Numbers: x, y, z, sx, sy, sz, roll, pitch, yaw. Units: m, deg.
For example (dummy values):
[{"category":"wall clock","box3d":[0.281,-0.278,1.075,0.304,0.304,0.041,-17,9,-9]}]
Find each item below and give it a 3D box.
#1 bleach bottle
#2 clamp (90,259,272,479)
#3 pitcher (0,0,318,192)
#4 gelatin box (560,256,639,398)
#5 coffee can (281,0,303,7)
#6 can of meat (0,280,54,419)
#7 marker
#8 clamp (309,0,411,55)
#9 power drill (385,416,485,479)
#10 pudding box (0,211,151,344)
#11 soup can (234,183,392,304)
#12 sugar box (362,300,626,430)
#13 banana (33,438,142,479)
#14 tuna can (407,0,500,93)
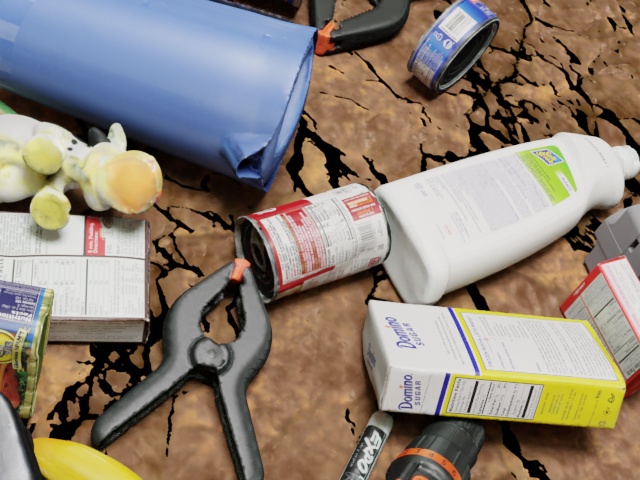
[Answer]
[{"category":"bleach bottle","box3d":[0.165,-0.028,0.873,0.250,0.068,0.102,-17,66,-25]},{"category":"clamp","box3d":[-0.090,0.089,0.753,0.120,0.039,0.171,14,58,-14]},{"category":"pitcher","box3d":[-0.127,-0.142,0.838,0.243,0.149,0.145,19,91,1]},{"category":"gelatin box","box3d":[0.230,0.069,0.822,0.030,0.073,0.089,-13,63,-21]},{"category":"coffee can","box3d":[-0.070,-0.275,0.940,0.140,0.103,0.102,16,57,-4]},{"category":"can of meat","box3d":[-0.222,0.068,0.695,0.084,0.102,0.057,11,42,-10]},{"category":"marker","box3d":[0.033,0.152,0.756,0.020,0.020,0.121,28,57,4]},{"category":"clamp","box3d":[0.063,-0.240,0.990,0.164,0.036,0.209,27,59,4]},{"category":"power drill","box3d":[0.116,0.214,0.705,0.188,0.057,0.184,38,41,8]},{"category":"pudding box","box3d":[-0.179,0.027,0.769,0.113,0.039,0.090,2,58,-11]},{"category":"soup can","box3d":[-0.005,0.001,0.809,0.102,0.069,0.068,-18,65,-23]},{"category":"sugar box","box3d":[0.123,0.091,0.780,0.176,0.048,0.093,4,26,-8]},{"category":"banana","box3d":[-0.117,0.198,0.680,0.069,0.037,0.198,-24,67,-25]},{"category":"tuna can","box3d":[0.117,-0.170,0.932,0.034,0.086,0.086,44,59,12]}]
